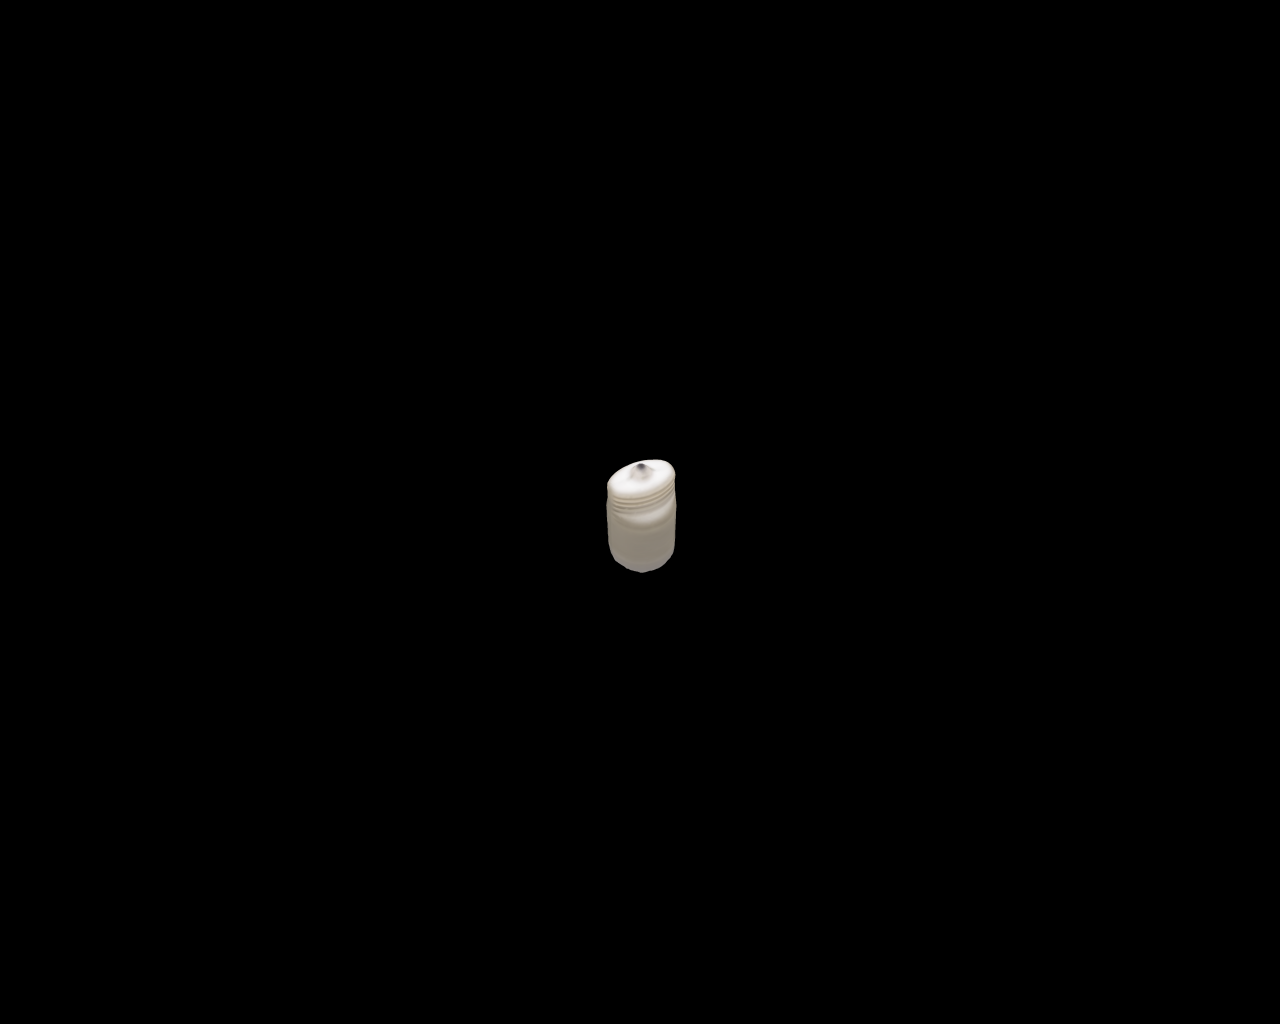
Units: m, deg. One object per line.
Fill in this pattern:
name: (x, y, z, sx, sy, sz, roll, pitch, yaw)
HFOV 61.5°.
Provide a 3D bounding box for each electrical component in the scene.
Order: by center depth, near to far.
electrical component: (0.001, -0.003, 0.650, 0.043, 0.043, 0.080, 0, -38, 0)
